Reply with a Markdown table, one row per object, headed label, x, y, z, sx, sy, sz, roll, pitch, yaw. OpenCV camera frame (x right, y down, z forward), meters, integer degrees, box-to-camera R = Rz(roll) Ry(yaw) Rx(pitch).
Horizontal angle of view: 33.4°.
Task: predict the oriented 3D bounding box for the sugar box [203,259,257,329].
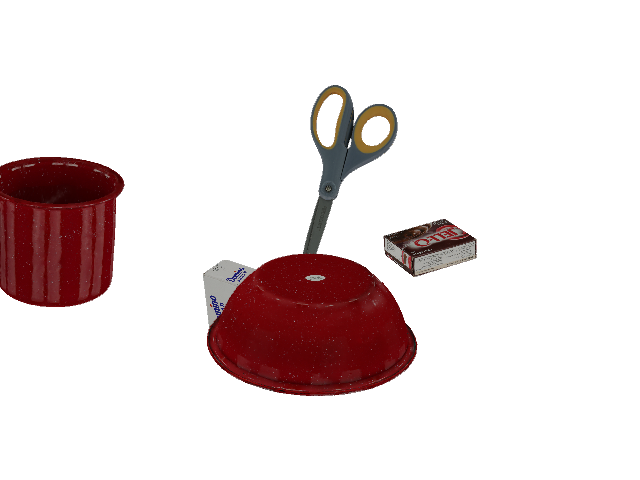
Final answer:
| label | x | y | z | sx | sy | sz | roll | pitch | yaw |
| --- | --- | --- | --- | --- | --- | --- | --- | --- | --- |
| sugar box | -0.043 | 0.088 | 1.150 | 0.176 | 0.093 | 0.048 | 19 | 38 | 31 |

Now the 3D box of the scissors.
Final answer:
| label | x | y | z | sx | sy | sz | roll | pitch | yaw |
| --- | --- | --- | --- | --- | --- | --- | --- | --- | --- |
| scissors | 0.028 | -0.056 | 1.050 | 0.096 | 0.202 | 0.016 | 0 | -13 | 4 |

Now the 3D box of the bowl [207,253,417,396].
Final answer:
| label | x | y | z | sx | sy | sz | roll | pitch | yaw |
| --- | --- | --- | --- | --- | --- | --- | --- | --- | --- |
| bowl | -0.005 | 0.053 | 0.808 | 0.162 | 0.055 | 0.162 | 2 | 23 | -1 |

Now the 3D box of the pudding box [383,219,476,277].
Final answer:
| label | x | y | z | sx | sy | sz | roll | pitch | yaw |
| --- | --- | --- | --- | --- | --- | --- | --- | --- | --- |
| pudding box | 0.165 | 0.010 | 1.605 | 0.113 | 0.039 | 0.090 | -18 | 27 | -20 |

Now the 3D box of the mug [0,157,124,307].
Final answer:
| label | x | y | z | sx | sy | sz | roll | pitch | yaw |
| --- | --- | --- | --- | --- | --- | --- | --- | --- | --- |
| mug | -0.198 | -0.004 | 0.750 | 0.117 | 0.081 | 0.093 | -7 | 27 | -28 |
